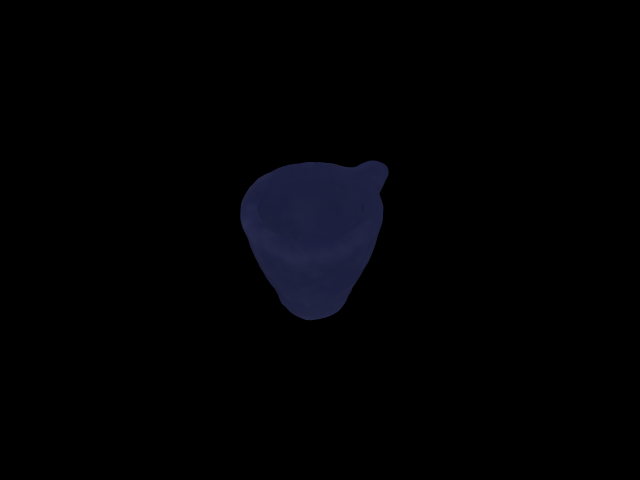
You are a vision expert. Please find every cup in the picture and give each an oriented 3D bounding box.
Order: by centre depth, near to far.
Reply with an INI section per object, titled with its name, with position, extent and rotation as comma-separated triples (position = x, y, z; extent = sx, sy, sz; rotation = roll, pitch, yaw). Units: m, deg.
[cup]
position = 0.004, 0.001, 0.400
extent = 0.091, 0.095, 0.118
rotation = 33, 54, 29
